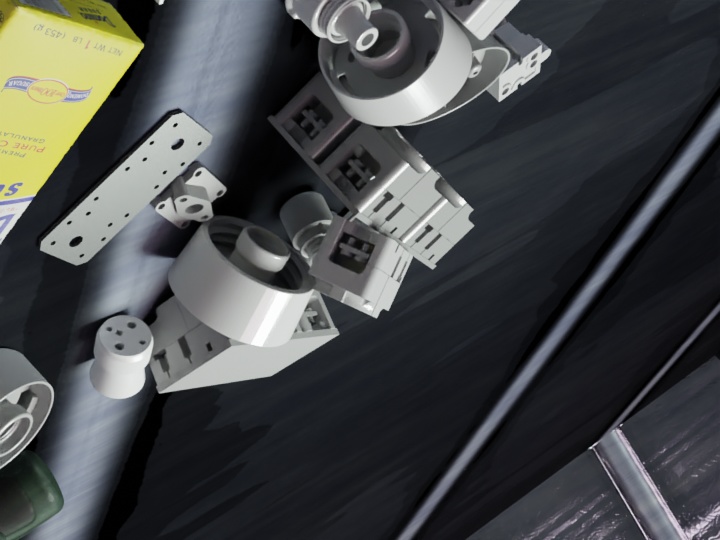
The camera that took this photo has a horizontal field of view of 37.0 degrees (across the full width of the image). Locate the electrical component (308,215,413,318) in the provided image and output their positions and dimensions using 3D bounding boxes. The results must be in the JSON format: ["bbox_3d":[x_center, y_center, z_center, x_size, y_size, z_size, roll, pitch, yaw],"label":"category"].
[{"bbox_3d":[0.000,0.000,0.810,0.055,0.050,0.089,-65,166,-2],"label":"electrical component"}]

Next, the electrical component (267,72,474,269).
[{"bbox_3d":[0.018,-0.076,0.842,0.060,0.105,0.186,-44,157,7],"label":"electrical component"}]

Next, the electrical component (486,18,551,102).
[{"bbox_3d":[0.111,-0.176,0.873,0.066,0.055,0.048,-37,157,-10],"label":"electrical component"}]

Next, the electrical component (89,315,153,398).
[{"bbox_3d":[-0.190,0.069,0.854,0.045,0.045,0.055,-23,151,-36],"label":"electrical component"}]

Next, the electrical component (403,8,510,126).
[{"bbox_3d":[0.059,-0.151,0.818,0.099,0.064,0.099,-27,153,-14],"label":"electrical component"}]

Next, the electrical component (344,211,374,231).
[{"bbox_3d":[0.012,-0.026,0.994,0.080,0.051,0.080,-34,156,-17],"label":"electrical component"}]

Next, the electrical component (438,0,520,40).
[{"bbox_3d":[0.083,-0.201,0.769,0.047,0.065,0.077,-46,158,13],"label":"electrical component"}]

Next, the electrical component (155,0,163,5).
[{"bbox_3d":[-0.106,-0.170,0.537,0.057,0.058,0.078,-26,154,-39],"label":"electrical component"}]

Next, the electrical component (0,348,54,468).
[{"bbox_3d":[-0.277,0.103,0.784,0.099,0.064,0.099,-48,163,-20],"label":"electrical component"}]

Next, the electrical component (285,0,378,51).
[{"bbox_3d":[-0.014,-0.165,0.684,0.048,0.062,0.048,-34,156,-17],"label":"electrical component"}]

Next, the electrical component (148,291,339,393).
[{"bbox_3d":[-0.103,0.051,0.920,0.089,0.061,0.150,-33,164,29],"label":"electrical component"}]

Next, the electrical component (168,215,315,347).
[{"bbox_3d":[-0.085,0.001,0.824,0.108,0.108,0.060,-3,131,-56],"label":"electrical component"}]

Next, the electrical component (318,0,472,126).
[{"bbox_3d":[0.023,-0.146,0.737,0.099,0.099,0.064,-43,151,4],"label":"electrical component"}]

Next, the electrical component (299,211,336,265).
[{"bbox_3d":[-0.035,-0.019,0.944,0.062,0.043,0.043,-44,157,11],"label":"electrical component"}]

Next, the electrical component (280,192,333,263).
[{"bbox_3d":[-0.037,-0.028,0.886,0.040,0.078,0.040,-20,151,-12],"label":"electrical component"}]
